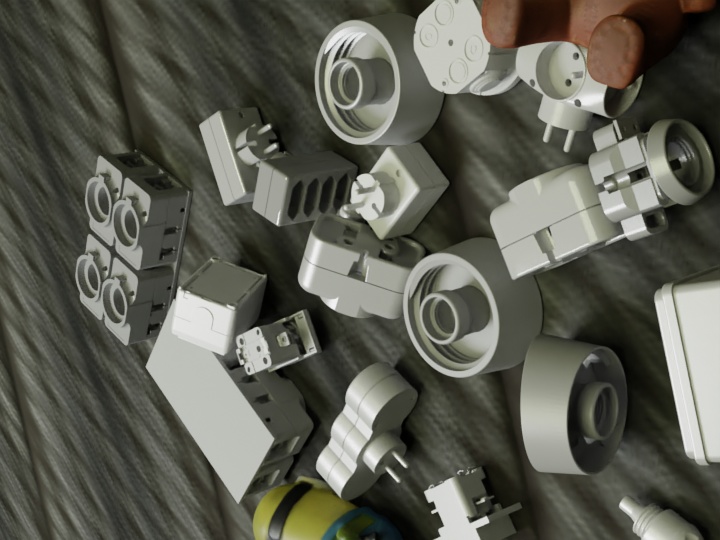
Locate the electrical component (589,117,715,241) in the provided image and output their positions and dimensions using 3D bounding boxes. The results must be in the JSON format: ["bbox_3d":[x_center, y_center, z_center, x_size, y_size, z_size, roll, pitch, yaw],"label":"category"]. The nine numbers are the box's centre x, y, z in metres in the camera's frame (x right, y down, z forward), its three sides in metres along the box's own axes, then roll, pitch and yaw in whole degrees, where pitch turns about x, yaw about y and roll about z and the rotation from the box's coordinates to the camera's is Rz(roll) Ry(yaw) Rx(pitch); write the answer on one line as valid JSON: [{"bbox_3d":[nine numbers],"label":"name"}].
[{"bbox_3d":[0.192,-0.065,0.702,0.057,0.058,0.078,-22,83,50],"label":"electrical component"}]

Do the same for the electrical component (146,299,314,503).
[{"bbox_3d":[-0.132,0.125,1.091,0.186,0.060,0.105,50,131,26],"label":"electrical component"}]

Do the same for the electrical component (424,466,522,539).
[{"bbox_3d":[0.088,0.200,0.891,0.081,0.042,0.063,-38,71,44],"label":"electrical component"}]

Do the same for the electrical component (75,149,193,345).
[{"bbox_3d":[-0.253,-0.023,1.182,0.105,0.060,0.186,36,124,35],"label":"electrical component"}]

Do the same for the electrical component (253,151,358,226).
[{"bbox_3d":[-0.060,-0.080,0.945,0.076,0.083,0.047,34,123,36],"label":"electrical component"}]

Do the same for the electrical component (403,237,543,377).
[{"bbox_3d":[0.081,0.032,0.841,0.108,0.060,0.108,14,110,44],"label":"electrical component"}]

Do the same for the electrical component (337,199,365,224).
[{"bbox_3d":[-0.014,-0.029,0.942,0.040,0.040,0.078,43,127,31],"label":"electrical component"}]

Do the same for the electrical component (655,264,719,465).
[{"bbox_3d":[0.236,0.050,0.647,0.056,0.109,0.108,-10,92,45],"label":"electrical component"}]

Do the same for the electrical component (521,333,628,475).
[{"bbox_3d":[0.147,0.096,0.765,0.064,0.099,0.099,3,102,40],"label":"electrical component"}]

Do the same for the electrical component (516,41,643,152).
[{"bbox_3d":[0.146,-0.122,0.745,0.077,0.044,0.079,33,123,37],"label":"electrical component"}]

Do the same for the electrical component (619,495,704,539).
[{"bbox_3d":[0.211,0.183,0.762,0.061,0.035,0.035,39,126,37],"label":"electrical component"}]

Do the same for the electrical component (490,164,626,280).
[{"bbox_3d":[0.142,-0.038,0.764,0.095,0.054,0.059,-28,80,47],"label":"electrical component"}]

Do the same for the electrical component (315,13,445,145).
[{"bbox_3d":[0.009,-0.152,0.871,0.108,0.060,0.108,14,110,44],"label":"electrical component"}]

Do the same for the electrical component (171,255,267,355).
[{"bbox_3d":[-0.135,0.033,1.052,0.062,0.096,0.061,20,118,10],"label":"electrical component"}]

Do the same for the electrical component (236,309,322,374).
[{"bbox_3d":[-0.079,0.070,1.019,0.081,0.064,0.042,-27,79,47],"label":"electrical component"}]

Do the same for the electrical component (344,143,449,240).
[{"bbox_3d":[0.019,-0.061,0.871,0.047,0.077,0.065,56,134,21],"label":"electrical component"}]

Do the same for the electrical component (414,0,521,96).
[{"bbox_3d":[0.083,-0.169,0.795,0.080,0.051,0.080,15,110,44],"label":"electrical component"}]

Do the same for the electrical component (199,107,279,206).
[{"bbox_3d":[-0.101,-0.113,1.007,0.076,0.047,0.083,-23,83,47],"label":"electrical component"}]

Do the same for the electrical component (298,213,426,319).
[{"bbox_3d":[0.000,0.000,0.898,0.095,0.053,0.059,18,119,1],"label":"electrical component"}]

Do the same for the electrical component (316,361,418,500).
[{"bbox_3d":[0.016,0.154,0.948,0.074,0.052,0.138,44,129,30],"label":"electrical component"}]
